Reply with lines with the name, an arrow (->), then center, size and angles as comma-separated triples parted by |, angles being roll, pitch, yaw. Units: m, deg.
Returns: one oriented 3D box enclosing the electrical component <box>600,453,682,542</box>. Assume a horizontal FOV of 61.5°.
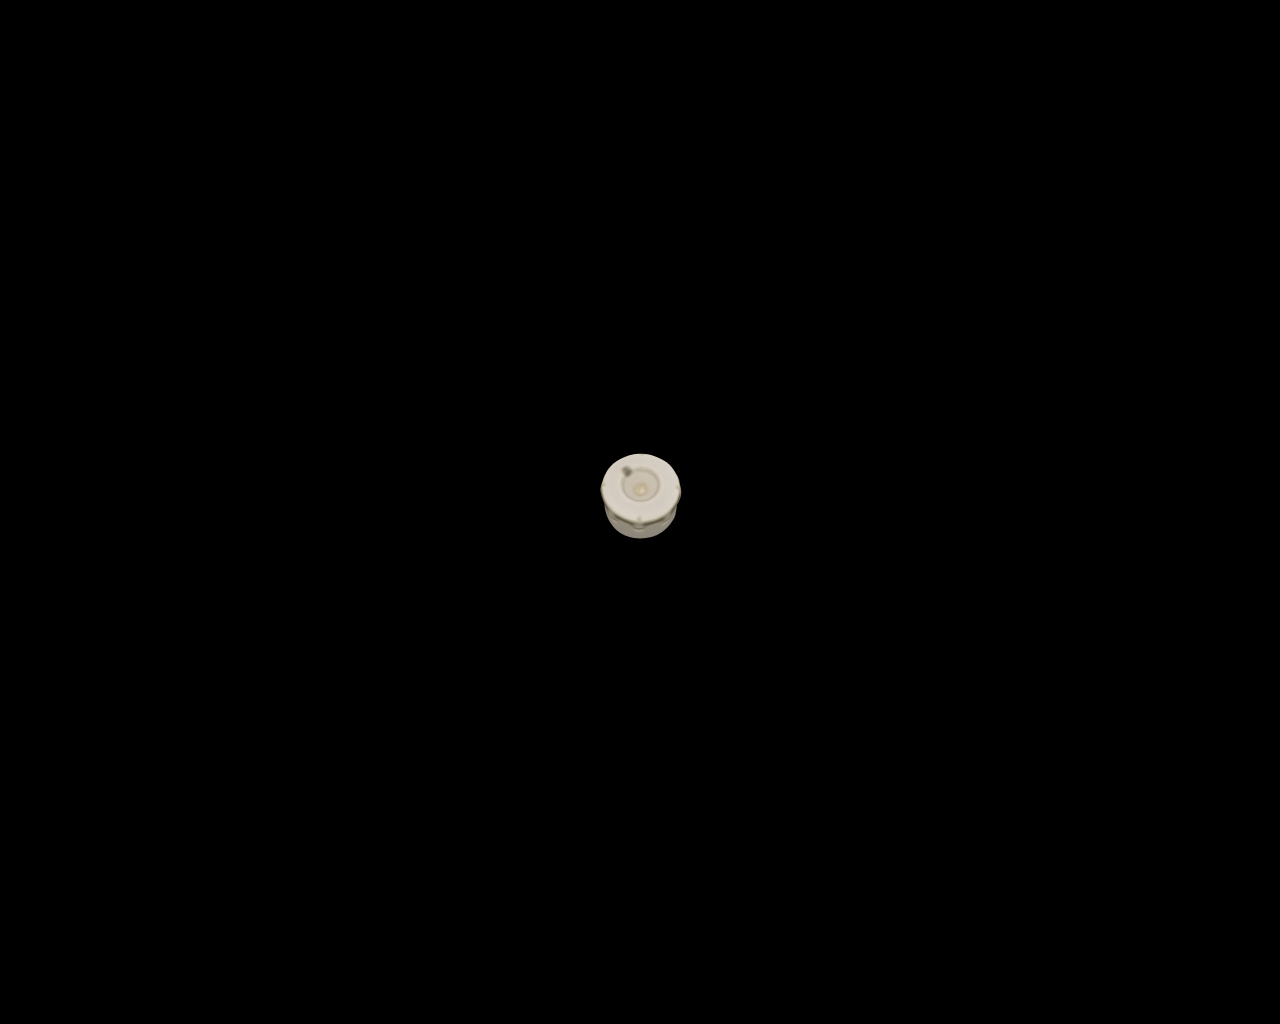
electrical component -> 0.001, -0.003, 0.650 | 0.048, 0.048, 0.062 | 0, -27, 0
